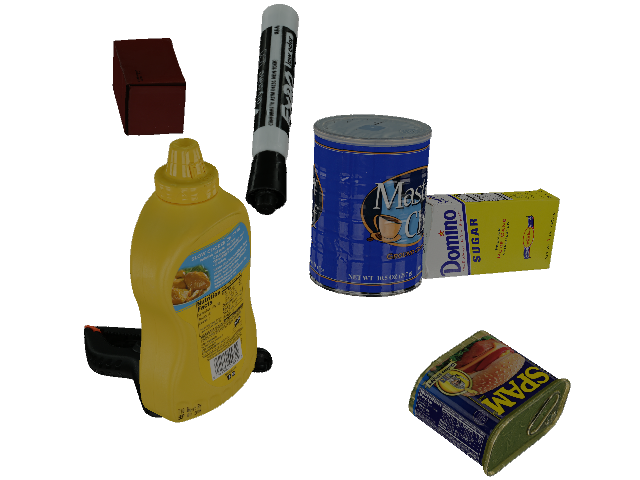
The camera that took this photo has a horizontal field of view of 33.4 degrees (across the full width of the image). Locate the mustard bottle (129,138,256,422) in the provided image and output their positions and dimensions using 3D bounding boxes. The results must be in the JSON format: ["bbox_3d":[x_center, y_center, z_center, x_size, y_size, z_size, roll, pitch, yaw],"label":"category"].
[{"bbox_3d":[-0.085,0.022,0.714,0.058,0.192,0.096,21,37,31],"label":"mustard bottle"}]

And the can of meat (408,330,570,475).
[{"bbox_3d":[0.133,0.125,0.847,0.101,0.057,0.084,-26,46,-37],"label":"can of meat"}]

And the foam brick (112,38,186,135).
[{"bbox_3d":[-0.150,-0.134,0.927,0.053,0.051,0.078,-4,40,-16],"label":"foam brick"}]

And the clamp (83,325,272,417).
[{"bbox_3d":[-0.178,0.125,1.092,0.210,0.036,0.164,10,17,32],"label":"clamp"}]

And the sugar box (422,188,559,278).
[{"bbox_3d":[0.193,-0.008,1.259,0.176,0.093,0.048,-5,21,-25],"label":"sugar box"}]

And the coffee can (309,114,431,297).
[{"bbox_3d":[0.043,-0.033,0.945,0.103,0.140,0.103,2,18,-1],"label":"coffee can"}]

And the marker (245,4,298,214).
[{"bbox_3d":[-0.023,-0.064,0.516,0.020,0.121,0.020,2,-33,1],"label":"marker"}]
